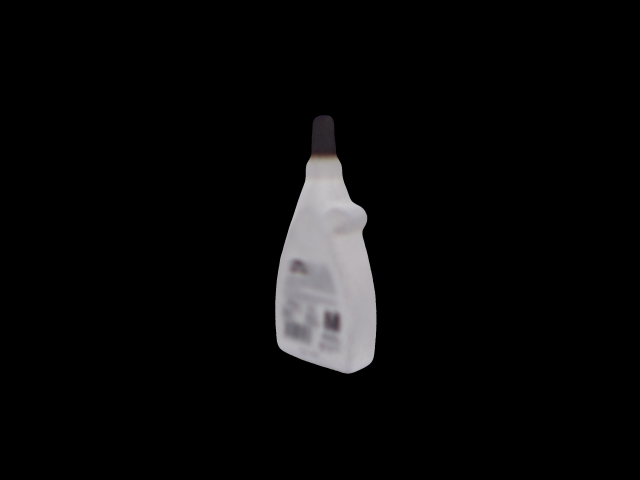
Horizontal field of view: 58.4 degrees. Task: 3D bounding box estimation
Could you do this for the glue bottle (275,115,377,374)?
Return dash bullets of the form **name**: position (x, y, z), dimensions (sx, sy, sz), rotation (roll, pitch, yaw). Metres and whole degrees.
- **glue bottle**: position (0.004, 0.001, 0.400), dimensions (0.077, 0.173, 0.037), rotation (11, 17, 38)
